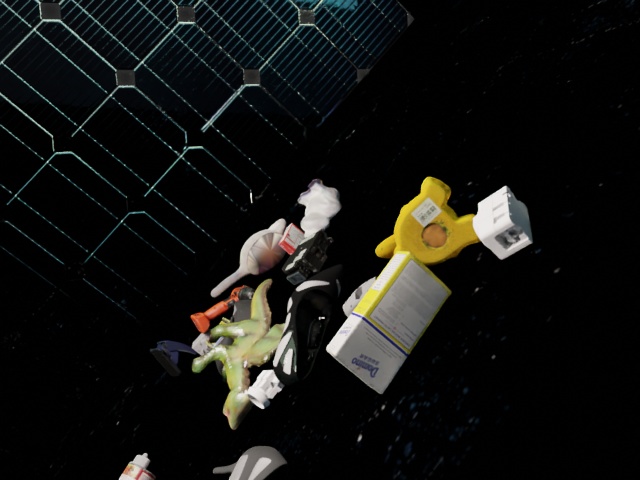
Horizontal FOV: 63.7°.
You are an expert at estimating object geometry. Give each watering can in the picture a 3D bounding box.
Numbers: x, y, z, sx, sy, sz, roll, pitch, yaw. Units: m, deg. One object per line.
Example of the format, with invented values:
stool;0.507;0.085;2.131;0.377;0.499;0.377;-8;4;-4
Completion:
watering can;-0.218;0.068;1.665;0.350;0.103;0.224;-50;15;-9

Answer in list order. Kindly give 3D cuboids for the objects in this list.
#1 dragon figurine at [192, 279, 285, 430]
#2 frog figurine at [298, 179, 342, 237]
dragon figurine;-0.123;0.213;1.123;0.241;0.120;0.420;-13;35;36
frog figurine;0.004;-0.074;1.476;0.136;0.122;0.163;-30;58;30
